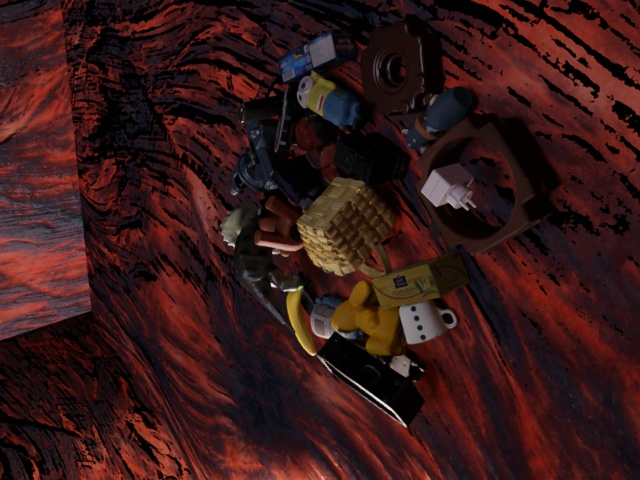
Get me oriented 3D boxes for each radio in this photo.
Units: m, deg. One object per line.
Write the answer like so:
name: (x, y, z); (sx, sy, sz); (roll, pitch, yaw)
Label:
radio: (0.105, 0.295, 1.157); (0.230, 0.073, 0.131); (27, 161, 35)

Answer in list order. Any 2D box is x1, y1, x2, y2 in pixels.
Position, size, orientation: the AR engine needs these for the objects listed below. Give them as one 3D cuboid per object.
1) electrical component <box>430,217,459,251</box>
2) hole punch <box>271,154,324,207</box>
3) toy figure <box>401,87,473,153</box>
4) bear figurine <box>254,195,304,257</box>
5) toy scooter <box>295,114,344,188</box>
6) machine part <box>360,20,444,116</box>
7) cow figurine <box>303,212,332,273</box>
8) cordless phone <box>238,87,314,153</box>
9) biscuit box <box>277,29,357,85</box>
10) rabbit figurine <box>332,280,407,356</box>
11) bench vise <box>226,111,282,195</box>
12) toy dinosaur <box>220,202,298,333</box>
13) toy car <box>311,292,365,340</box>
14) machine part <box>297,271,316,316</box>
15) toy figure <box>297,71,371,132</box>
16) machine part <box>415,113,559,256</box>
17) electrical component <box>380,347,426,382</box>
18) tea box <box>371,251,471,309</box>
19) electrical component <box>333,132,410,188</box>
electrical component: (0.238, -0.026, 1.021); (0.063, 0.021, 0.094); (2, 108, 53)
hole punch: (-0.046, -0.131, 1.274); (0.142, 0.116, 0.092); (50, 147, 27)
toy figure: (0.207, -0.210, 0.954); (0.154, 0.058, 0.064); (-39, 68, 57)
bear figurine: (-0.101, -0.033, 1.250); (0.196, 0.132, 0.120); (16, 86, 65)
toy scooter: (0.008, -0.207, 1.180); (0.184, 0.075, 0.135); (62, 164, 12)
machine part: (0.146, -0.313, 0.990); (0.180, 0.056, 0.179); (25, 123, 46)
cow figurine: (-0.002, -0.005, 1.308); (0.167, 0.068, 0.098); (57, 147, 20)
cordless phone: (-0.113, -0.266, 1.238); (0.089, 0.184, 0.146); (42, 134, 29)
biscuit box: (-0.010, -0.390, 1.154); (0.203, 0.063, 0.059); (-2, 103, 53)
rabbit figurine: (0.102, 0.168, 1.175); (0.173, 0.122, 0.162); (3, 88, 34)
bench vise: (-0.180, -0.205, 1.407); (0.240, 0.129, 0.223); (-39, 74, 45)
toy dinosaur: (-0.160, 0.050, 1.382); (0.131, 0.192, 0.405); (101, 166, -49)
toy car: (0.032, 0.200, 1.320); (0.162, 0.103, 0.109); (17, 119, 50)
machine part: (-0.032, 0.156, 1.438); (0.139, 0.039, 0.084); (58, 137, 20)
toy figure: (0.028, -0.288, 1.134); (0.180, 0.089, 0.082); (33, 99, 29)
machine part: (0.272, -0.092, 0.896); (0.201, 0.087, 0.201); (63, 144, 13)
electrical component: (0.184, 0.282, 1.203); (0.102, 0.045, 0.078); (38, 134, 37)
tea box: (0.196, 0.081, 1.059); (0.170, 0.098, 0.068); (-22, 87, 55)
electrical component: (0.094, -0.166, 1.070); (0.134, 0.115, 0.058); (41, 132, 32)
